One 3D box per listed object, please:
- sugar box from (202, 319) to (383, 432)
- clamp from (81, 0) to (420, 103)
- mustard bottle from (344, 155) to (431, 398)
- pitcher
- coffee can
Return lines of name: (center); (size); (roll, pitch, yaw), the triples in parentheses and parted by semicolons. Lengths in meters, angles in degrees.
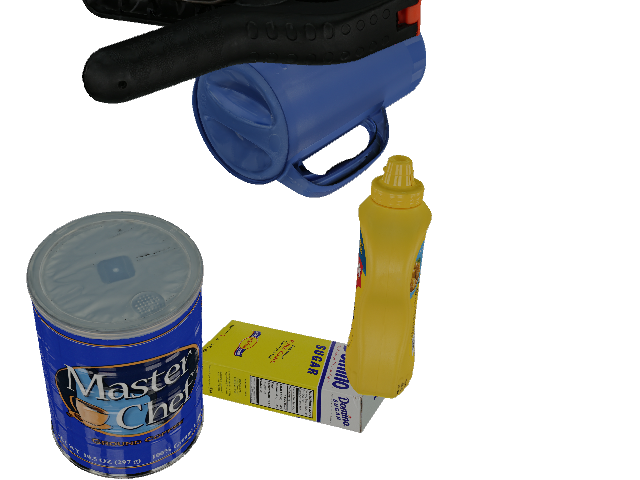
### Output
sugar box: (-0.026, 0.127, 1.029); (0.176, 0.048, 0.093); (7, 24, 20)
clamp: (-0.034, -0.100, 0.502); (0.171, 0.039, 0.120); (-3, 40, 0)
mustard bottle: (0.055, 0.024, 0.855); (0.058, 0.192, 0.096); (7, 26, 6)
pitcher: (0.004, -0.153, 1.089); (0.145, 0.149, 0.242); (16, 35, 41)
coffee can: (-0.125, 0.067, 0.672); (0.103, 0.140, 0.103); (3, 43, -3)
